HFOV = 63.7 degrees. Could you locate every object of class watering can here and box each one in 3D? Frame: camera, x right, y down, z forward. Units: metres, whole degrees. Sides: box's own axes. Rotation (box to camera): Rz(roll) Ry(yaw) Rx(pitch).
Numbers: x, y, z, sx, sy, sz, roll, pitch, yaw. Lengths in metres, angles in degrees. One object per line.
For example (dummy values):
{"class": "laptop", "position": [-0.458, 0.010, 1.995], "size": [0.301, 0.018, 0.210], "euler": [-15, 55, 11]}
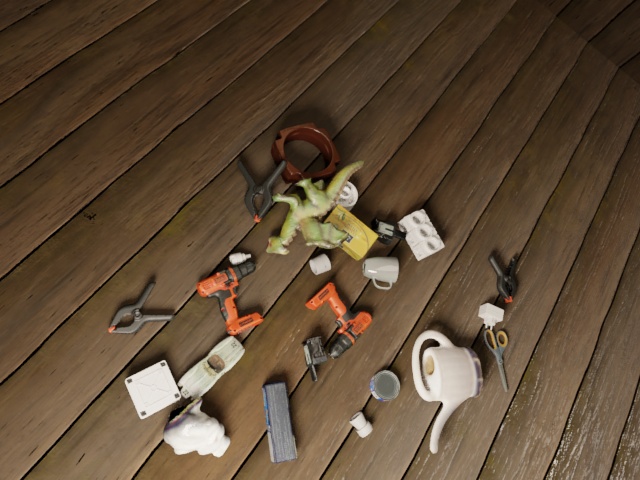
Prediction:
{"class": "watering can", "position": [0.389, 0.447, 1.561], "size": [0.224, 0.102, 0.354], "euler": [3, 67, -19]}

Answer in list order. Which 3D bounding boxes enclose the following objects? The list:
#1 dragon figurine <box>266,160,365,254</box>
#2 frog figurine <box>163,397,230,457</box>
{"class": "dragon figurine", "position": [0.005, -0.081, 1.610], "size": [0.411, 0.120, 0.246], "euler": [-26, 71, -4]}
{"class": "frog figurine", "position": [-0.311, 0.496, 1.300], "size": [0.137, 0.123, 0.159], "euler": [-35, 92, 6]}
